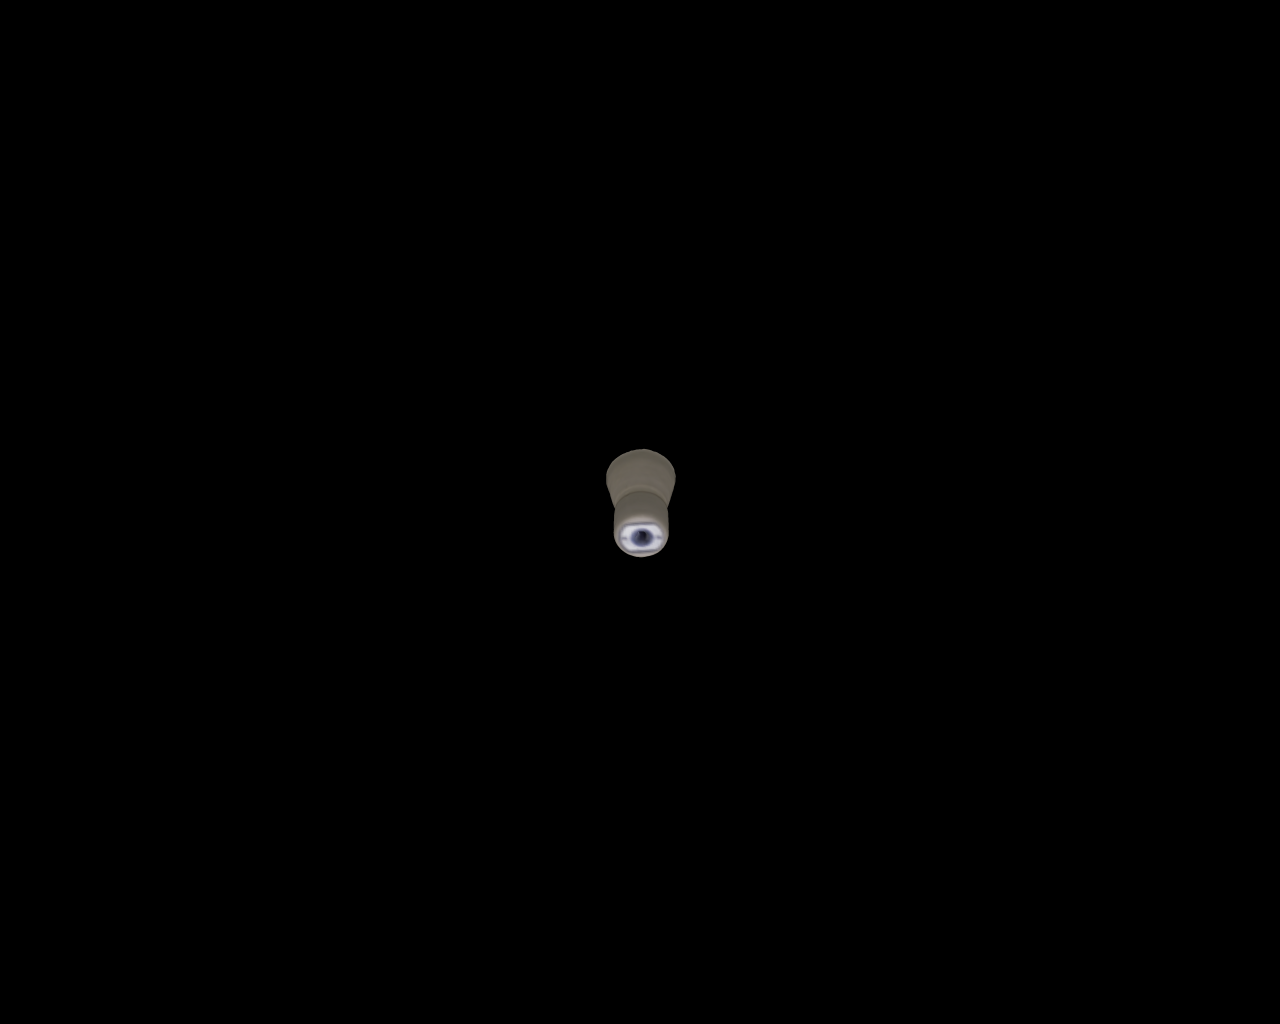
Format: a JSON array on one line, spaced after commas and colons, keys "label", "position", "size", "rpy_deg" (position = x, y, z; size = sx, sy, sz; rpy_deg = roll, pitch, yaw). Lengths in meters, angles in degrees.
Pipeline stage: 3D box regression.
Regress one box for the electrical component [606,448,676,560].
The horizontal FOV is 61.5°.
[{"label": "electrical component", "position": [0.001, -0.003, 0.650], "size": [0.044, 0.044, 0.065], "rpy_deg": [0, 38, 0]}]
